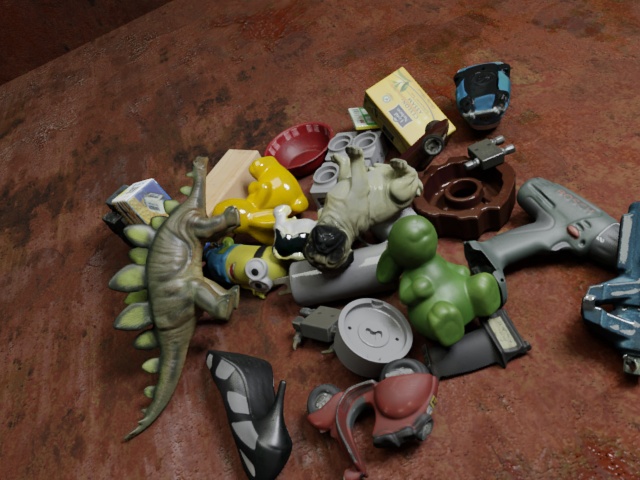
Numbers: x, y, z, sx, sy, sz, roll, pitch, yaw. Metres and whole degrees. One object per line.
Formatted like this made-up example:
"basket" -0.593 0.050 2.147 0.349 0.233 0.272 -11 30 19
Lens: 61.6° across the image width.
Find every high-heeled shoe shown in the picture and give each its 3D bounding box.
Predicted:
"high-heeled shoe" -0.117 0.250 0.792 0.249 0.086 0.145 6 81 55

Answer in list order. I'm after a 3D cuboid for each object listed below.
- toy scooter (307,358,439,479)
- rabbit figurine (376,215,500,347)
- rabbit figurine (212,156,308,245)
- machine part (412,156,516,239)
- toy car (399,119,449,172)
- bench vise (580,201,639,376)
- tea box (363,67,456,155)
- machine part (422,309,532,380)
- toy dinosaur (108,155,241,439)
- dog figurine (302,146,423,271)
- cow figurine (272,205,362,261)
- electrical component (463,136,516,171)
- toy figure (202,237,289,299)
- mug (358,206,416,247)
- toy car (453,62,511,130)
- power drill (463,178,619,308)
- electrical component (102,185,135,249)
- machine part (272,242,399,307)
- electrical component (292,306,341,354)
"toy scooter" 0.071 0.234 0.687 0.184 0.075 0.135 -19 41 12
"rabbit figurine" 0.151 0.037 0.753 0.121 0.170 0.159 -30 14 -14
"rabbit figurine" -0.120 -0.057 1.048 0.173 0.121 0.162 -25 60 -29
"machine part" 0.249 -0.075 0.927 0.179 0.056 0.179 -14 41 12
"toy car" 0.163 -0.138 0.977 0.202 0.053 0.089 -42 10 31
"bench vise" 0.444 0.063 0.631 0.241 0.128 0.223 7 68 27
"tea box" 0.174 -0.243 1.063 0.098 0.068 0.170 -36 79 -11
"machine part" 0.208 0.147 0.737 0.139 0.039 0.084 -24 50 0
"toy dinosaur" -0.232 0.082 0.878 0.199 0.105 0.471 2 78 2
"dog figurine" 0.071 -0.033 0.850 0.172 0.121 0.190 13 85 -5
"cow figurine" -0.001 -0.004 0.942 0.167 0.068 0.098 3 51 -8
"electrical component" 0.286 -0.150 0.932 0.094 0.021 0.063 -24 39 -2
"toy figure" -0.141 0.042 0.984 0.180 0.082 0.089 7 53 35
"mug" 0.122 -0.020 0.916 0.109 0.080 0.107 -30 49 -16
"toy car" 0.323 -0.270 1.052 0.109 0.102 0.162 -8 48 18
"power drill" 0.331 0.015 0.777 0.207 0.085 0.232 -31 50 1
"electrical component" -0.398 -0.052 1.166 0.058 0.134 0.115 14 54 39
"machine part" 0.039 0.058 0.880 0.243 0.079 0.079 -12 43 13
"electrical component" 0.002 0.141 0.842 0.102 0.045 0.078 4 21 26
